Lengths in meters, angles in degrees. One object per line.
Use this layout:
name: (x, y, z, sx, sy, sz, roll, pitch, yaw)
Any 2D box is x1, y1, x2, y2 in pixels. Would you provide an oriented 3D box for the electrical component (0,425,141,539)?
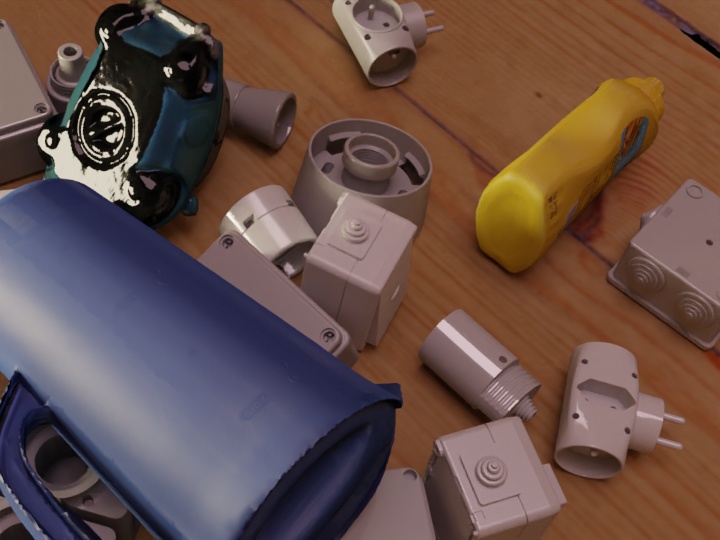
electrical component: (-0.222, 0.127, 0.610, 0.186, 0.060, 0.105, 15, 56, 3)

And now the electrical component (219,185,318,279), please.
electrical component: (-0.060, -0.022, 0.734, 0.055, 0.055, 0.047, -29, 68, -23)

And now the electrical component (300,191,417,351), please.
electrical component: (0.000, 0.000, 0.700, 0.061, 0.096, 0.061, 26, 57, 7)

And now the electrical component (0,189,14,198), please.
electrical component: (-0.229, 0.003, 0.691, 0.061, 0.061, 0.096, -8, 58, -12)

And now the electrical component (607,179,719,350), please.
electrical component: (0.240, -0.007, 0.763, 0.100, 0.048, 0.100, 38, 60, 18)

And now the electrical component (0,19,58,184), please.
electrical component: (-0.282, -0.113, 0.766, 0.109, 0.056, 0.108, -22, 62, -20)

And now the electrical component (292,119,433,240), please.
electrical component: (0.003, -0.061, 0.776, 0.099, 0.064, 0.099, 8, 43, -7)

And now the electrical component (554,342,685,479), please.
electrical component: (0.169, 0.094, 0.689, 0.079, 0.043, 0.077, 16, 56, 3)

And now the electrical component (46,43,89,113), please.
electrical component: (-0.209, -0.138, 0.788, 0.048, 0.062, 0.048, 3, 56, -5)

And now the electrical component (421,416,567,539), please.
electrical component: (0.077, 0.129, 0.623, 0.061, 0.096, 0.061, -13, 59, -16)

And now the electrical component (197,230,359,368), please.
electrical component: (-0.076, 0.051, 0.662, 0.109, 0.056, 0.108, 42, 83, 19)

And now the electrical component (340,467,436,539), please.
electrical component: (-0.015, 0.161, 0.614, 0.113, 0.057, 0.078, -5, 57, -10)

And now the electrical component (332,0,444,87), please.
electrical component: (0.028, -0.194, 0.865, 0.079, 0.044, 0.077, -16, 59, -16)

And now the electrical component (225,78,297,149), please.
electrical component: (-0.086, -0.121, 0.806, 0.065, 0.044, 0.044, 19, 56, 12)

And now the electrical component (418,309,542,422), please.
electrical component: (0.082, 0.068, 0.697, 0.043, 0.043, 0.081, -37, 68, -27)
